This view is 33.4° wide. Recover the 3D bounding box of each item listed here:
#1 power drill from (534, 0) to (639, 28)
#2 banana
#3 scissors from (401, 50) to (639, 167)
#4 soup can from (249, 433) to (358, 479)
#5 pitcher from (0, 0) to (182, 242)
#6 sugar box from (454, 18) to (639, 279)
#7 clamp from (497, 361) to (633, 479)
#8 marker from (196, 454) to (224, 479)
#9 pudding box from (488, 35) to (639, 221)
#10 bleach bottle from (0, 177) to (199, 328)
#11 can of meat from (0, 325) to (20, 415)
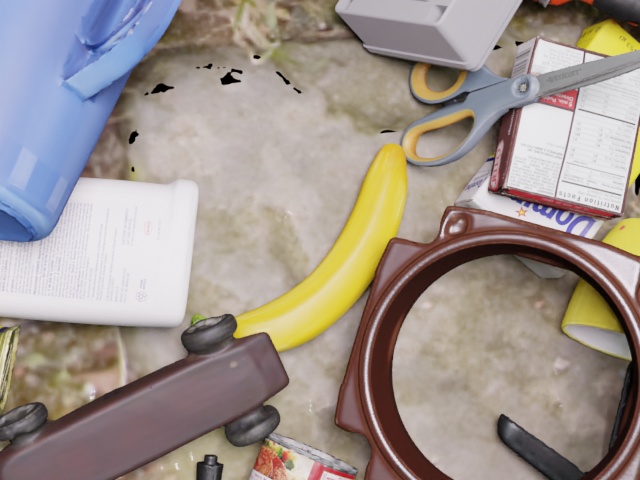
[{"bbox_3d":[0.251,-0.189,0.779,0.187,0.057,0.184,23,41,-1],"label":"power drill"},{"bbox_3d":[0.004,0.017,0.748,0.197,0.037,0.069,-42,100,-11],"label":"banana"},{"bbox_3d":[0.130,-0.115,0.723,0.016,0.202,0.096,11,59,-44],"label":"scissors"},{"bbox_3d":[-0.024,0.189,0.719,0.068,0.069,0.102,24,83,-12],"label":"soup can"},{"bbox_3d":[-0.159,-0.126,0.631,0.145,0.149,0.242,21,71,-7],"label":"pitcher"},{"bbox_3d":[0.190,-0.067,0.792,0.093,0.048,0.176,38,79,-9],"label":"sugar box"},{"bbox_3d":[0.219,0.175,0.790,0.120,0.039,0.171,-29,102,5],"label":"clamp"},{"bbox_3d":[-0.081,0.208,0.730,0.020,0.020,0.121,6,87,-14],"label":"marker"},{"bbox_3d":[0.175,-0.077,0.747,0.090,0.039,0.113,13,86,-9],"label":"pudding box"},{"bbox_3d":[-0.209,-0.003,0.685,0.250,0.068,0.102,7,83,-11],"label":"bleach bottle"},{"bbox_3d":[-0.234,0.075,0.655,0.084,0.102,0.057,11,87,-11],"label":"can of meat"}]
